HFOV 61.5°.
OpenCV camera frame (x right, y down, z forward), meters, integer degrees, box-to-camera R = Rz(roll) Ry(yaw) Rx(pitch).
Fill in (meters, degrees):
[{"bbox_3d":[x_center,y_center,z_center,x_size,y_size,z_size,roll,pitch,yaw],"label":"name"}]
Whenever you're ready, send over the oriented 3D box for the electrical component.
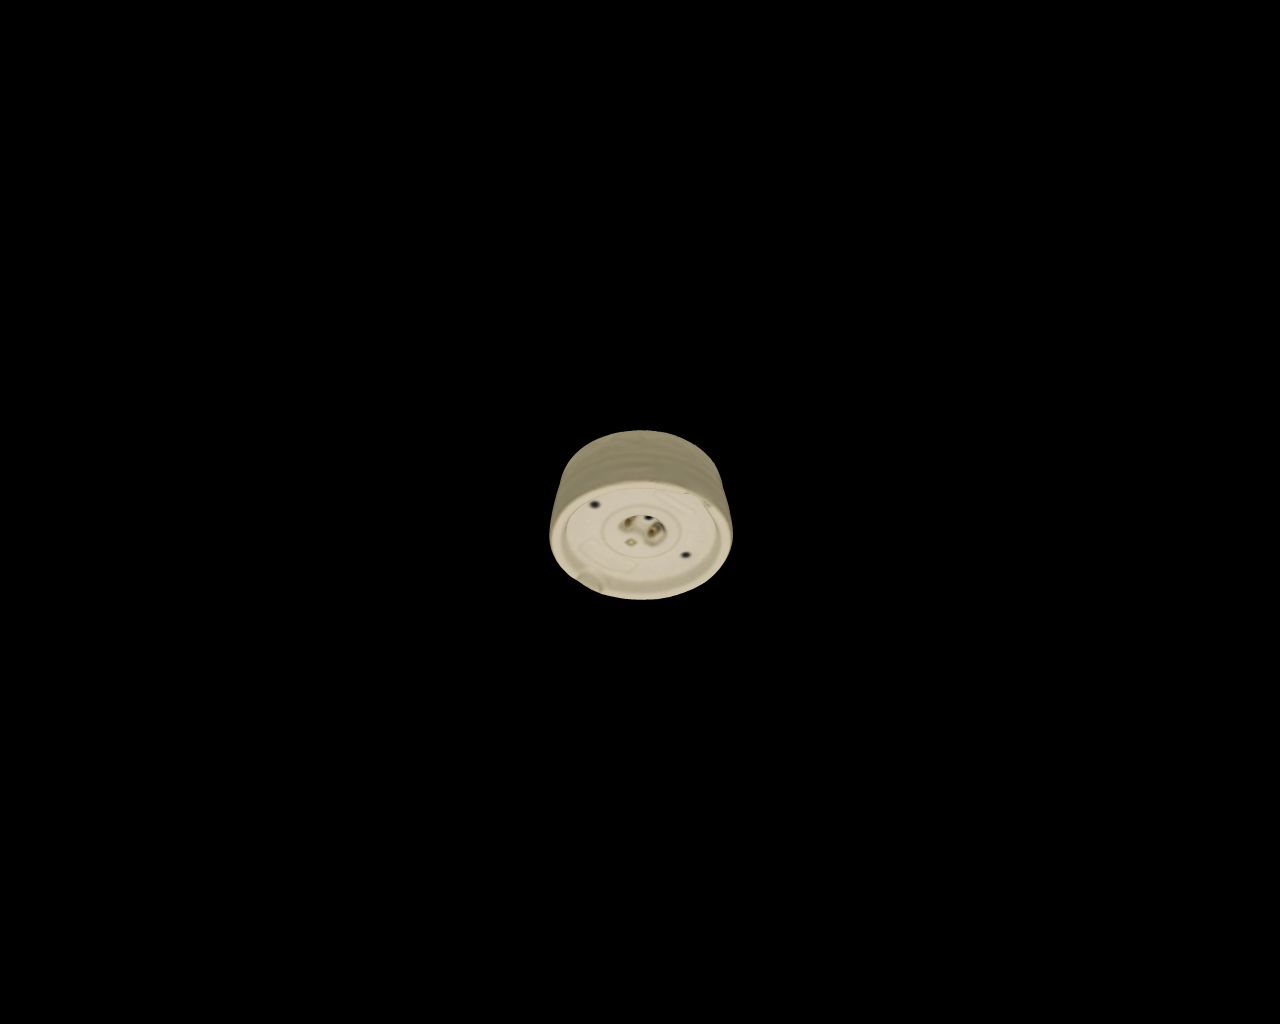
[{"bbox_3d":[0.001,-0.003,0.650,0.108,0.060,0.108,0,-43,0],"label":"electrical component"}]
